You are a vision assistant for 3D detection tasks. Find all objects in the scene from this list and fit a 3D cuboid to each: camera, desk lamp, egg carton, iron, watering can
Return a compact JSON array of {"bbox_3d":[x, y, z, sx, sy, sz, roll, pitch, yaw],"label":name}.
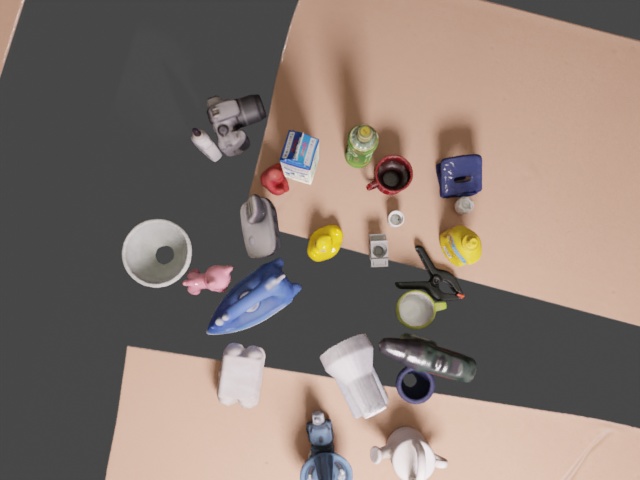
[{"bbox_3d":[-0.201,-0.300,1.419,0.137,0.101,0.143,-19,86,-2],"label":"camera"},{"bbox_3d":[0.089,0.317,1.315,0.118,0.213,0.203,-26,86,-3],"label":"desk lamp"},{"bbox_3d":[-0.191,0.327,1.382,0.107,0.069,0.150,7,85,0],"label":"egg carton"},{"bbox_3d":[-0.173,0.152,1.361,0.258,0.141,0.118,-36,86,-4],"label":"iron"},{"bbox_3d":[0.204,0.503,1.311,0.173,0.194,0.101,-13,85,-2],"label":"watering can"}]

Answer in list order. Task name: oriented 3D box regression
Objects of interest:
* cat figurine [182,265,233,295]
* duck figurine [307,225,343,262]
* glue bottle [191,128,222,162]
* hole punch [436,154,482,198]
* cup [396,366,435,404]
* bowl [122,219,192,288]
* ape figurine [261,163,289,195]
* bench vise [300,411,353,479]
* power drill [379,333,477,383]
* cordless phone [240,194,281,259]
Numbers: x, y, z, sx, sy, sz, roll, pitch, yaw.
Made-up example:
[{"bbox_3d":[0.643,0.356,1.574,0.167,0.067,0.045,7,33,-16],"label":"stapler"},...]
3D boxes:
[{"bbox_3d":[-0.267,0.096,1.376,0.128,0.117,0.067,-7,85,-1],"label":"cat figurine"},{"bbox_3d":[0.013,0.005,1.404,0.077,0.086,0.104,45,86,3],"label":"duck figurine"},{"bbox_3d":[-0.281,-0.239,1.377,0.078,0.173,0.037,43,86,3],"label":"glue bottle"},{"bbox_3d":[0.350,-0.157,1.421,0.108,0.091,0.101,-8,85,-1],"label":"hole punch"},{"bbox_3d":[0.219,0.327,1.376,0.091,0.095,0.118,-13,85,-2],"label":"cup"},{"bbox_3d":[-0.390,0.034,1.401,0.167,0.074,0.167,0,85,-1],"label":"bowl"},{"bbox_3d":[-0.110,-0.154,1.413,0.076,0.092,0.078,17,85,1],"label":"ape figurine"},{"bbox_3d":[-0.002,0.507,1.294,0.121,0.219,0.207,-26,86,-3],"label":"bench vise"},{"bbox_3d":[0.235,0.267,1.324,0.229,0.208,0.076,16,85,1],"label":"power drill"},{"bbox_3d":[-0.147,-0.034,1.355,0.094,0.185,0.148,-13,85,-2],"label":"cordless phone"}]
